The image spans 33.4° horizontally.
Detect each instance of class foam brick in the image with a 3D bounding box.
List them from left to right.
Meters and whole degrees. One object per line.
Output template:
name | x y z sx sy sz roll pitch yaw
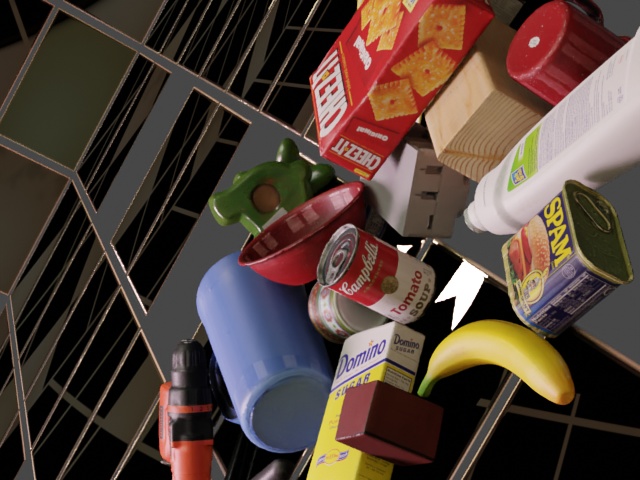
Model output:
foam brick | 0.062 0.164 0.949 0.053 0.078 0.051 -26 44 55

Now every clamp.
clamp | -0.100 0.294 1.200 0.210 0.036 0.164 -59 18 11

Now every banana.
banana | 0.149 0.101 0.893 0.198 0.037 0.069 -14 71 62

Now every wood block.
wood block | 0.159 -0.148 1.061 0.090 0.090 0.206 -51 26 28

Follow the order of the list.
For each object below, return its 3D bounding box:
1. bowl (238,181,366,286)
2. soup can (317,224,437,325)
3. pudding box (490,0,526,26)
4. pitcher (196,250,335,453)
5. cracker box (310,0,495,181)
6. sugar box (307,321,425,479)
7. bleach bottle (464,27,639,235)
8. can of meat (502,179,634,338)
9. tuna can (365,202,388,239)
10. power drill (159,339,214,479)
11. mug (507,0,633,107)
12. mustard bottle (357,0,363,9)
bowl | -0.008 0.001 1.159 0.162 0.055 0.162 -31 13 8
soup can | 0.057 0.035 1.063 0.069 0.102 0.068 -47 28 34
pudding box | 0.156 -0.238 1.167 0.113 0.090 0.039 -56 26 15
pitcher | -0.060 0.131 1.187 0.145 0.149 0.243 -18 31 -5
cracker box | 0.074 -0.193 1.080 0.214 0.072 0.164 -52 25 29
sugar box | 0.041 0.171 1.025 0.094 0.048 0.176 -27 43 54
bleach bottle | 0.212 -0.078 0.915 0.251 0.068 0.102 -39 26 49
can of meat | 0.195 0.016 0.856 0.084 0.057 0.102 -49 26 36
tuna can | 0.044 -0.020 1.237 0.086 0.033 0.086 -46 28 34
power drill | -0.163 0.211 1.289 0.188 0.057 0.184 157 114 -79
mug | 0.226 -0.171 0.958 0.093 0.081 0.117 -19 49 59
mustard bottle | 0.074 -0.289 1.404 0.191 0.058 0.096 -80 -7 -54
